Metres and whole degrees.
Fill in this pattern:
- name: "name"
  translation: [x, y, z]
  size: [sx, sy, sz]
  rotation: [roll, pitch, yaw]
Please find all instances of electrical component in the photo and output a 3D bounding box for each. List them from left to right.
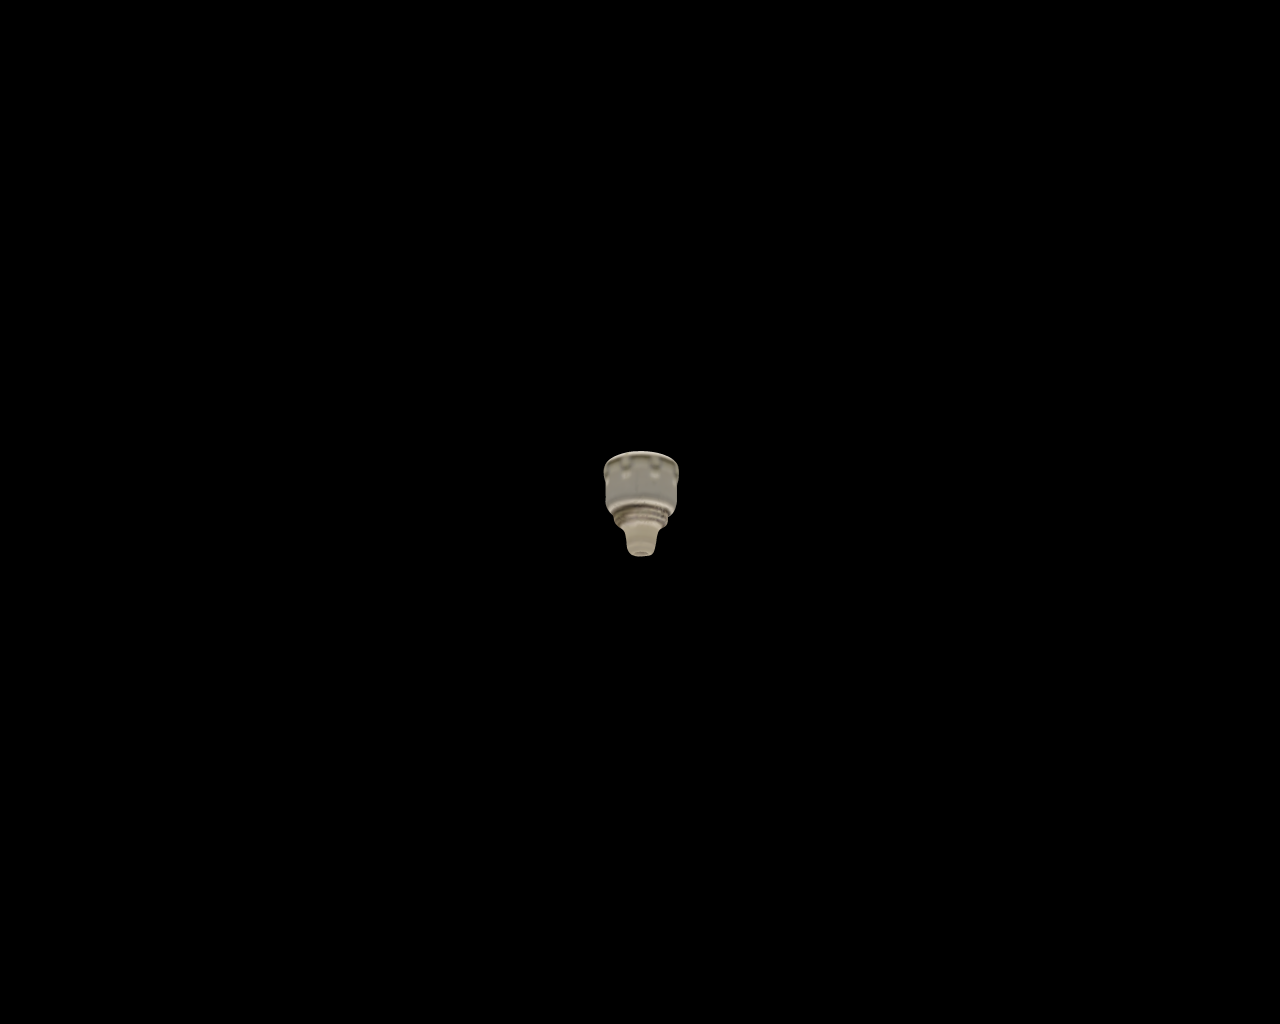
- name: "electrical component"
  translation: [0.001, -0.003, 0.650]
  size: [0.048, 0.062, 0.048]
  rotation: [0, -20, 0]
